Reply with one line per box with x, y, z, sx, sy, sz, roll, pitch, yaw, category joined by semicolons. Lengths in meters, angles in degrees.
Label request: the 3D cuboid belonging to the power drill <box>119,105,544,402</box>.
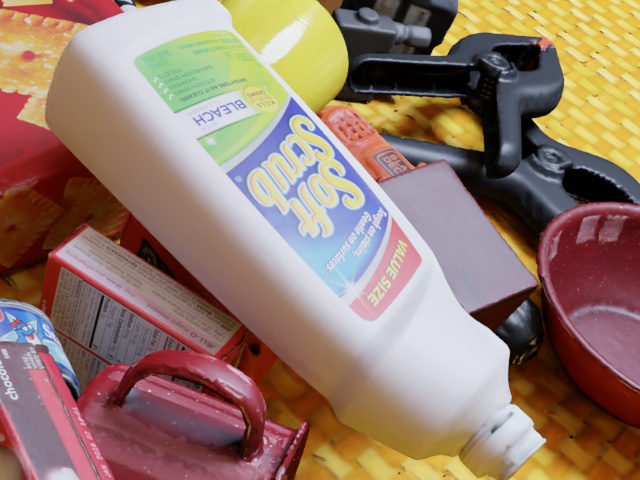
0.006;0.017;0.548;0.187;0.057;0.184;-22;60;-41;power drill

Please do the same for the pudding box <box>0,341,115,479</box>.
-0.115;0.103;0.356;0.039;0.114;0.090;11;35;-50;pudding box

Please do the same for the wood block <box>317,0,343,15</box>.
0.042;-0.265;0.750;0.091;0.206;0.090;27;41;5;wood block

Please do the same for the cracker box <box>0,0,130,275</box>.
-0.179;-0.063;0.538;0.213;0.072;0.164;-21;56;-38;cracker box

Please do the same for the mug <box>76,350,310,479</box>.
-0.055;0.089;0.400;0.081;0.117;0.093;21;37;6;mug

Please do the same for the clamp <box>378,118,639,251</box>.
0.142;-0.047;0.689;0.210;0.036;0.164;28;41;12;clamp

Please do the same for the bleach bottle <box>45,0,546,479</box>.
-0.003;0.001;0.453;0.251;0.068;0.102;44;41;17;bleach bottle

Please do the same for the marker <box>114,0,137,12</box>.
-0.133;-0.158;0.701;0.020;0.020;0.121;-6;48;-29;marker

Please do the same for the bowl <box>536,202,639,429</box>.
0.183;0.053;0.585;0.162;0.055;0.162;12;42;-11;bowl

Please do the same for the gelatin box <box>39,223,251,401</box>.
-0.080;0.046;0.464;0.089;0.073;0.030;30;41;9;gelatin box

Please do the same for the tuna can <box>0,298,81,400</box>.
-0.137;0.063;0.411;0.085;0.086;0.034;-12;53;-33;tuna can

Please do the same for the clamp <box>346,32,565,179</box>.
0.110;-0.092;0.673;0.171;0.039;0.120;-23;59;-40;clamp

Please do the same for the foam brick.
0.051;0.012;0.499;0.052;0.051;0.078;-18;65;-38;foam brick
